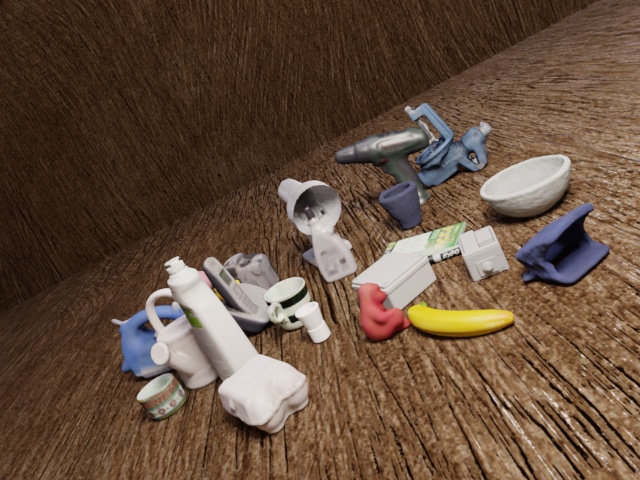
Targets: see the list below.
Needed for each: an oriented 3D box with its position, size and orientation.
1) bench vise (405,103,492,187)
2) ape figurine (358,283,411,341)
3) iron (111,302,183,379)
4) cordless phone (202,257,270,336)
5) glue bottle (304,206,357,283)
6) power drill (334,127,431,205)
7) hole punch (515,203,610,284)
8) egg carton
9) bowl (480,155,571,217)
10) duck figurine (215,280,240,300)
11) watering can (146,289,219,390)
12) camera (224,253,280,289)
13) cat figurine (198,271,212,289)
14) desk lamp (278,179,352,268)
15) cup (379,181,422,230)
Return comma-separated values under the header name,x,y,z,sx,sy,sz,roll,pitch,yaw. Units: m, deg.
name,x,y,z,sx,sy,sz,roll,pitch,yaw
bench vise,0.319,-0.266,1.459,0.207,0.220,0.121,-27,17,3
ape figurine,0.093,0.109,0.919,0.076,0.092,0.077,-28,17,1
iron,-0.329,0.197,1.242,0.257,0.141,0.119,-22,18,20
cordless phone,-0.174,0.101,1.207,0.094,0.185,0.147,-25,17,10
glue bottle,0.011,0.004,1.221,0.078,0.173,0.037,-23,17,15
power drill,0.177,-0.172,1.425,0.229,0.209,0.075,-25,17,10
hole punch,0.344,0.003,0.837,0.109,0.091,0.100,-35,18,-21
egg carton,-0.088,0.234,0.874,0.107,0.069,0.150,-37,19,-29
bowl,0.391,-0.089,1.070,0.167,0.075,0.167,-25,17,9
duck figurine,-0.215,0.138,1.337,0.105,0.086,0.077,-39,20,-33
watering can,-0.258,0.181,1.083,0.101,0.194,0.172,-29,17,-2
camera,-0.176,0.074,1.442,0.143,0.101,0.137,-21,18,23
cat figurine,-0.320,0.127,1.481,0.127,0.118,0.067,-18,19,29
desk lamp,-0.018,-0.045,1.343,0.118,0.214,0.202,-32,17,-14
cup,0.186,-0.074,1.316,0.092,0.095,0.117,-34,18,-21
